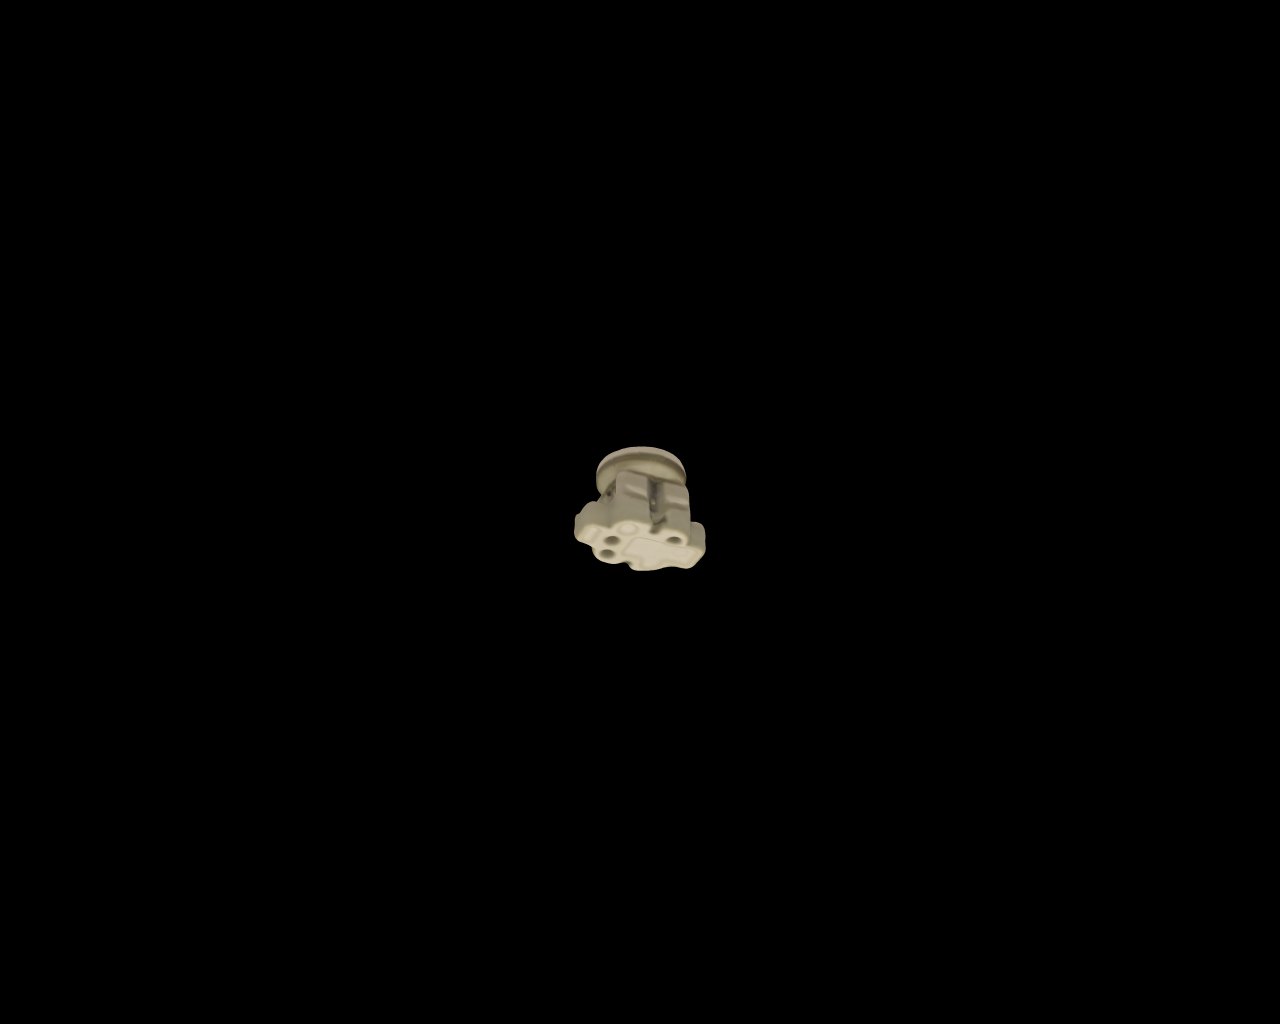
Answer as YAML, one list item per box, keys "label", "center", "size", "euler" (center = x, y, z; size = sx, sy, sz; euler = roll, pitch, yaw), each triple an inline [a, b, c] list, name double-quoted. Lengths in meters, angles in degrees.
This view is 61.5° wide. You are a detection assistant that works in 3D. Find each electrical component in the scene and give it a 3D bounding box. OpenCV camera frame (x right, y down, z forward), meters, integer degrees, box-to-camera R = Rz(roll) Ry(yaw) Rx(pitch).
- label: "electrical component"
  center: [0.001, -0.003, 0.650]
  size: [0.078, 0.057, 0.058]
  euler: [14, -36, -20]
